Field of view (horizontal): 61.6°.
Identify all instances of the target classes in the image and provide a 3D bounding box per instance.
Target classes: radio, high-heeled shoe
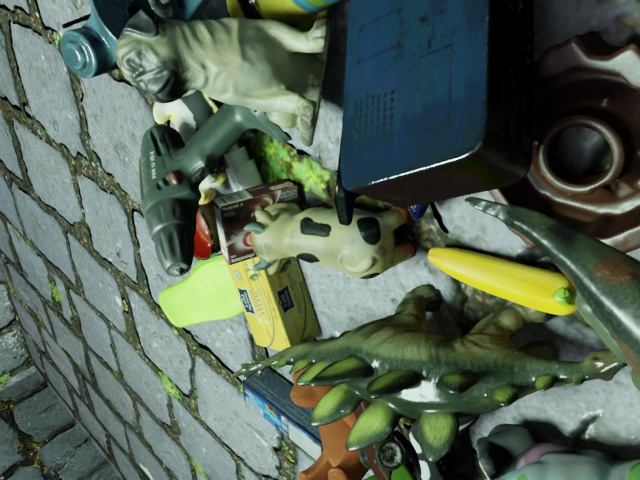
[{"bbox_3d":[0.088,-0.148,0.408,0.131,0.073,0.229,-6,78,47],"label":"radio"},{"bbox_3d":[0.178,0.263,0.658,0.145,0.086,0.248,45,144,12],"label":"high-heeled shoe"}]

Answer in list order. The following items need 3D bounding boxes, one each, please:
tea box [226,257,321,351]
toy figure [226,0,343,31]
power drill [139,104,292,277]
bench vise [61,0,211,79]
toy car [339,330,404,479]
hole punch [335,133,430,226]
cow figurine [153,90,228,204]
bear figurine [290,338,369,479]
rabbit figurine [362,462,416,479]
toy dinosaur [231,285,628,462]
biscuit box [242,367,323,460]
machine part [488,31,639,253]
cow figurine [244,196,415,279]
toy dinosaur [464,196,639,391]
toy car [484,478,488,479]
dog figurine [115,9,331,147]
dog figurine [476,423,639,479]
[{"bbox_3d":[-0.074,0.080,0.822,0.098,0.068,0.169,-1,114,48],"label":"tea box"},{"bbox_3d":[-0.022,-0.257,0.525,0.180,0.089,0.082,1,100,51],"label":"toy figure"},{"bbox_3d":[-0.136,-0.090,0.664,0.207,0.086,0.232,-42,49,15],"label":"power drill"},{"bbox_3d":[-0.165,-0.258,0.603,0.241,0.223,0.128,-26,92,40],"label":"bench vise"},{"bbox_3d":[0.067,0.220,0.728,0.089,0.053,0.202,120,135,-63],"label":"toy car"},{"bbox_3d":[0.063,-0.079,0.530,0.092,0.142,0.115,1,77,9],"label":"hole punch"},{"bbox_3d":[-0.169,-0.136,0.786,0.098,0.068,0.167,-7,112,23],"label":"cow figurine"},{"bbox_3d":[0.003,0.259,0.799,0.120,0.132,0.196,-30,89,46],"label":"bear figurine"},{"bbox_3d":[0.111,0.430,0.775,0.159,0.121,0.170,64,-177,-57],"label":"rabbit figurine"},{"bbox_3d":[0.080,0.133,0.583,0.472,0.198,0.105,-13,101,49],"label":"toy dinosaur"},{"bbox_3d":[-0.050,0.300,0.944,0.203,0.063,0.059,27,133,35],"label":"biscuit box"},{"bbox_3d":[0.209,-0.070,0.422,0.180,0.056,0.179,26,131,34],"label":"machine part"},{"bbox_3d":[-0.001,-0.002,0.641,0.195,0.127,0.085,15,121,39],"label":"cow figurine"},{"bbox_3d":[0.272,0.076,0.298,0.405,0.192,0.131,14,117,13],"label":"toy dinosaur"},{"bbox_3d":[0.278,0.342,0.616,0.202,0.056,0.073,26,137,37],"label":"toy car"},{"bbox_3d":[-0.090,-0.174,0.550,0.191,0.172,0.121,9,87,1],"label":"dog figurine"},{"bbox_3d":[0.275,0.234,0.520,0.219,0.191,0.108,-23,94,17],"label":"dog figurine"}]
